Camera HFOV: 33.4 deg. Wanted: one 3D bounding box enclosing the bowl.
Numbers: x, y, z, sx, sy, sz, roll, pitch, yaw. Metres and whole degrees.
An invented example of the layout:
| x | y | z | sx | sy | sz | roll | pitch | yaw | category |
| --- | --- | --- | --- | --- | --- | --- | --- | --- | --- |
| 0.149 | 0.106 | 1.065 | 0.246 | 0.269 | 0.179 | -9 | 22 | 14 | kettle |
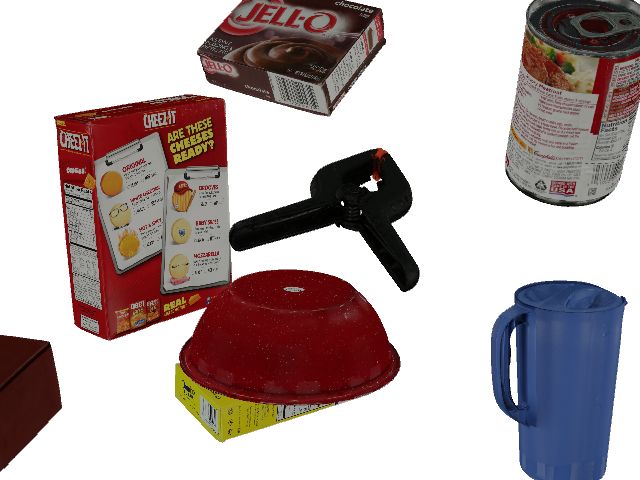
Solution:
| x | y | z | sx | sy | sz | roll | pitch | yaw | category |
| --- | --- | --- | --- | --- | --- | --- | --- | --- | --- |
| -0.021 | 0.061 | 0.770 | 0.162 | 0.055 | 0.162 | 2 | 16 | -1 | bowl |

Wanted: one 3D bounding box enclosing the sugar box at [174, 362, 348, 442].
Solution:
| x | y | z | sx | sy | sz | roll | pitch | yaw | category |
| --- | --- | --- | --- | --- | --- | --- | --- | --- | --- |
| -0.045 | 0.137 | 1.057 | 0.175 | 0.048 | 0.093 | -16 | 32 | -31 | sugar box |

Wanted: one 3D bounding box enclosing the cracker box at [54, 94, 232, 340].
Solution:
| x | y | z | sx | sy | sz | roll | pitch | yaw | category |
| --- | --- | --- | --- | --- | --- | --- | --- | --- | --- |
| -0.171 | -0.028 | 1.059 | 0.072 | 0.214 | 0.163 | 13 | 22 | 42 | cracker box |

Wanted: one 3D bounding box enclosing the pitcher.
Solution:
| x | y | z | sx | sy | sz | roll | pitch | yaw | category |
| --- | --- | --- | --- | --- | --- | --- | --- | --- | --- |
| 0.296 | 0.179 | 1.328 | 0.149 | 0.243 | 0.144 | 4 | 15 | 20 | pitcher |

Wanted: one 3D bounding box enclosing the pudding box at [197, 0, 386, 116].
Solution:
| x | y | z | sx | sy | sz | roll | pitch | yaw | category |
| --- | --- | --- | --- | --- | --- | --- | --- | --- | --- |
| -0.021 | -0.145 | 0.797 | 0.114 | 0.090 | 0.039 | 21 | -32 | 24 | pudding box |

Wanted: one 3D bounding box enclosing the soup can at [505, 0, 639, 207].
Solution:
| x | y | z | sx | sy | sz | roll | pitch | yaw | category |
| --- | --- | --- | --- | --- | --- | --- | --- | --- | --- |
| 0.142 | -0.078 | 0.592 | 0.068 | 0.102 | 0.068 | 0 | 41 | 0 | soup can |

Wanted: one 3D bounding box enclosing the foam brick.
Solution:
| x | y | z | sx | sy | sz | roll | pitch | yaw | category |
| --- | --- | --- | --- | --- | --- | --- | --- | --- | --- |
| -0.209 | 0.102 | 0.675 | 0.053 | 0.051 | 0.078 | 6 | 29 | 22 | foam brick |

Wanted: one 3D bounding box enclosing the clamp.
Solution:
| x | y | z | sx | sy | sz | roll | pitch | yaw | category |
| --- | --- | --- | --- | --- | --- | --- | --- | --- | --- |
| 0.036 | -0.025 | 0.953 | 0.165 | 0.036 | 0.209 | 18 | 34 | 18 | clamp |
